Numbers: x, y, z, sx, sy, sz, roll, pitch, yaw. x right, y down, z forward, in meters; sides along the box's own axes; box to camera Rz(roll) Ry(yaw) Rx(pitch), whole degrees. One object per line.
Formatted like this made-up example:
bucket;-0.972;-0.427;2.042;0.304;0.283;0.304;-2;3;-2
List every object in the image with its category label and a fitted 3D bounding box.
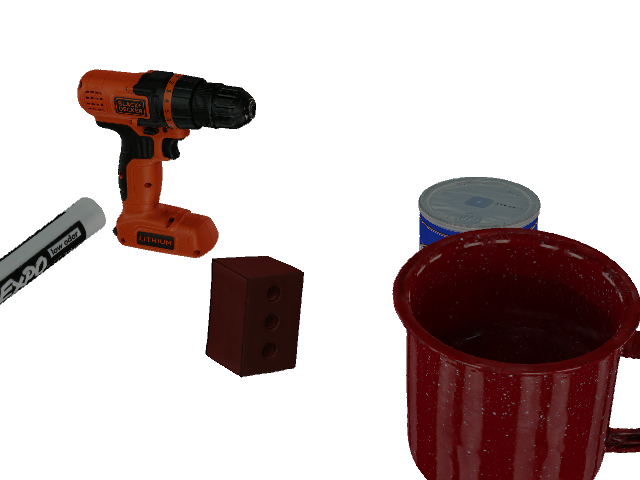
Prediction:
foam brick;-0.050;0.055;0.802;0.052;0.078;0.051;-5;16;-36
mug;0.087;0.055;0.424;0.117;0.081;0.093;7;34;14
coffee can;0.137;0.028;0.936;0.103;0.140;0.103;-2;27;1
marker;-0.152;0.017;0.520;0.020;0.020;0.120;0;32;41
power drill;-0.146;-0.078;1.064;0.185;0.188;0.057;10;31;20
